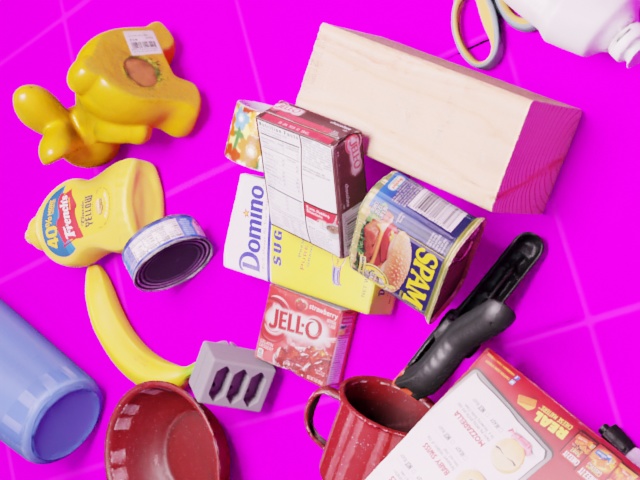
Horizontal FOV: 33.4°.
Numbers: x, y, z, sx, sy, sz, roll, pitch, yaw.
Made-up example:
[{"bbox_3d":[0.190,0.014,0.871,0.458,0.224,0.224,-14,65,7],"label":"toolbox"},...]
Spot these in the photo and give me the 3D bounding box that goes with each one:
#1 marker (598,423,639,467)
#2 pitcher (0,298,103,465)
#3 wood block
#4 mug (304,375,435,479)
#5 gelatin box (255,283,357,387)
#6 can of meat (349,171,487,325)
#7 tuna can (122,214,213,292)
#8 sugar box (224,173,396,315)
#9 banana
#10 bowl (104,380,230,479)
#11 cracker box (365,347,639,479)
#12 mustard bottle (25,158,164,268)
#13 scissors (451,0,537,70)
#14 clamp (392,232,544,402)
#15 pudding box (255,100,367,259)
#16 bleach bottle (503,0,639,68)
[{"bbox_3d":[0.251,0.181,0.782,0.121,0.020,0.020,47,116,28],"label":"marker"},{"bbox_3d":[-0.357,0.152,1.193,0.243,0.149,0.145,30,92,31],"label":"pitcher"},{"bbox_3d":[0.090,-0.100,0.863,0.206,0.090,0.090,28,107,34],"label":"wood block"},{"bbox_3d":[0.038,0.167,0.899,0.117,0.093,0.081,24,110,17],"label":"mug"},{"bbox_3d":[-0.014,0.086,0.979,0.089,0.030,0.073,20,102,36],"label":"gelatin box"},{"bbox_3d":[0.074,0.004,0.838,0.084,0.057,0.102,33,144,17],"label":"can of meat"},{"bbox_3d":[-0.150,0.013,1.050,0.086,0.085,0.034,-45,62,28],"label":"tuna can"},{"bbox_3d":[-0.007,0.001,0.964,0.176,0.048,0.093,15,96,35],"label":"sugar box"},{"bbox_3d":[-0.195,0.104,1.118,0.198,0.037,0.069,37,94,30],"label":"banana"},{"bbox_3d":[-0.141,0.218,1.060,0.162,0.055,0.162,0,90,38],"label":"bowl"},{"bbox_3d":[0.118,0.212,0.789,0.213,0.072,0.164,-47,53,-5],"label":"cracker box"},{"bbox_3d":[-0.251,-0.021,1.145,0.192,0.058,0.096,-13,75,37],"label":"mustard bottle"},{"bbox_3d":[0.135,-0.242,0.876,0.096,0.016,0.202,-12,83,35],"label":"scissors"},{"bbox_3d":[0.118,0.066,0.853,0.039,0.120,0.172,43,136,2],"label":"clamp"},{"bbox_3d":[-0.005,-0.050,0.882,0.090,0.039,0.113,27,135,38],"label":"pudding box"},{"bbox_3d":[0.166,-0.231,0.817,0.102,0.068,0.251,-38,70,-3],"label":"bleach bottle"}]
